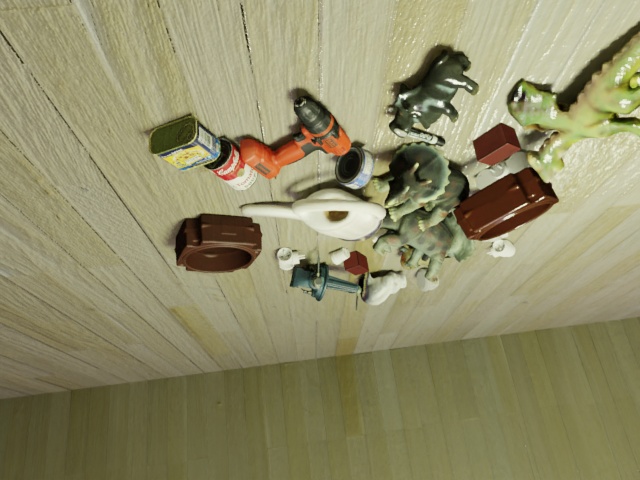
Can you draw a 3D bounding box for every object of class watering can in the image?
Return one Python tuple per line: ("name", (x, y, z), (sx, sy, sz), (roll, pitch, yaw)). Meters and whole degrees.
("watering can", (0.004, -0.062, 1.226), (0.347, 0.105, 0.223), (1, 170, 30))

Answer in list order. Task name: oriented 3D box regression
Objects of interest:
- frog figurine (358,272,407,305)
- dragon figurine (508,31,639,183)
("frog figurine", (0.222, 0.170, 1.798), (0.159, 0.126, 0.134), (8, 134, -6))
("dragon figurine", (0.476, -0.258, 0.948), (0.242, 0.125, 0.401), (-5, 141, 8))
